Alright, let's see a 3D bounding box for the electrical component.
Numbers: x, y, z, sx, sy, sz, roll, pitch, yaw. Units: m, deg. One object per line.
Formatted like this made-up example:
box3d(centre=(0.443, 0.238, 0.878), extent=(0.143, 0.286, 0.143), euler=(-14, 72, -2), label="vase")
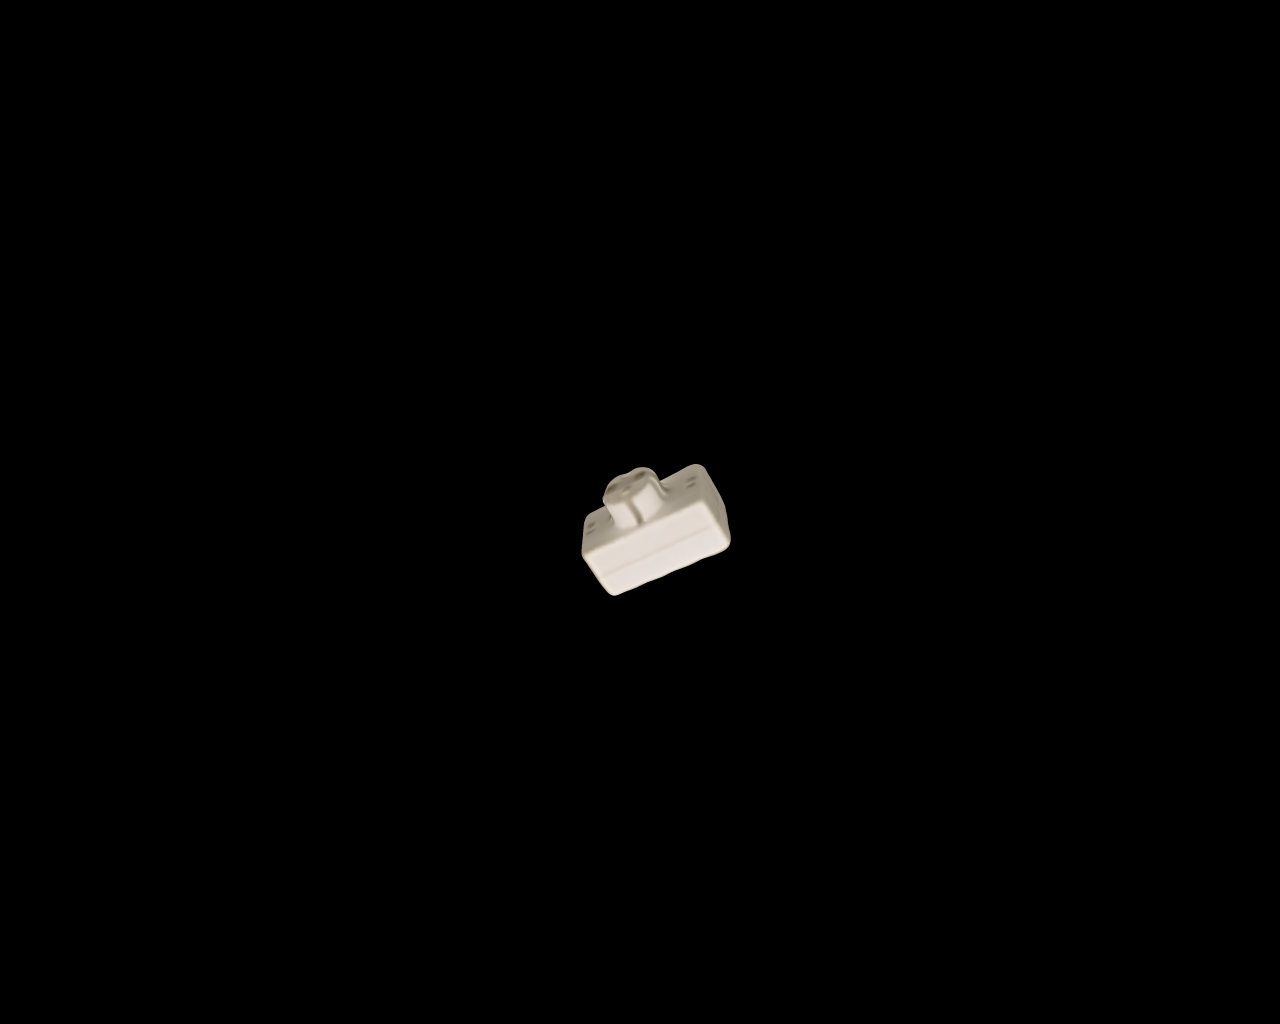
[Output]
box3d(centre=(0.001, -0.003, 0.650), extent=(0.083, 0.075, 0.047), euler=(-25, 27, 14), label="electrical component")
